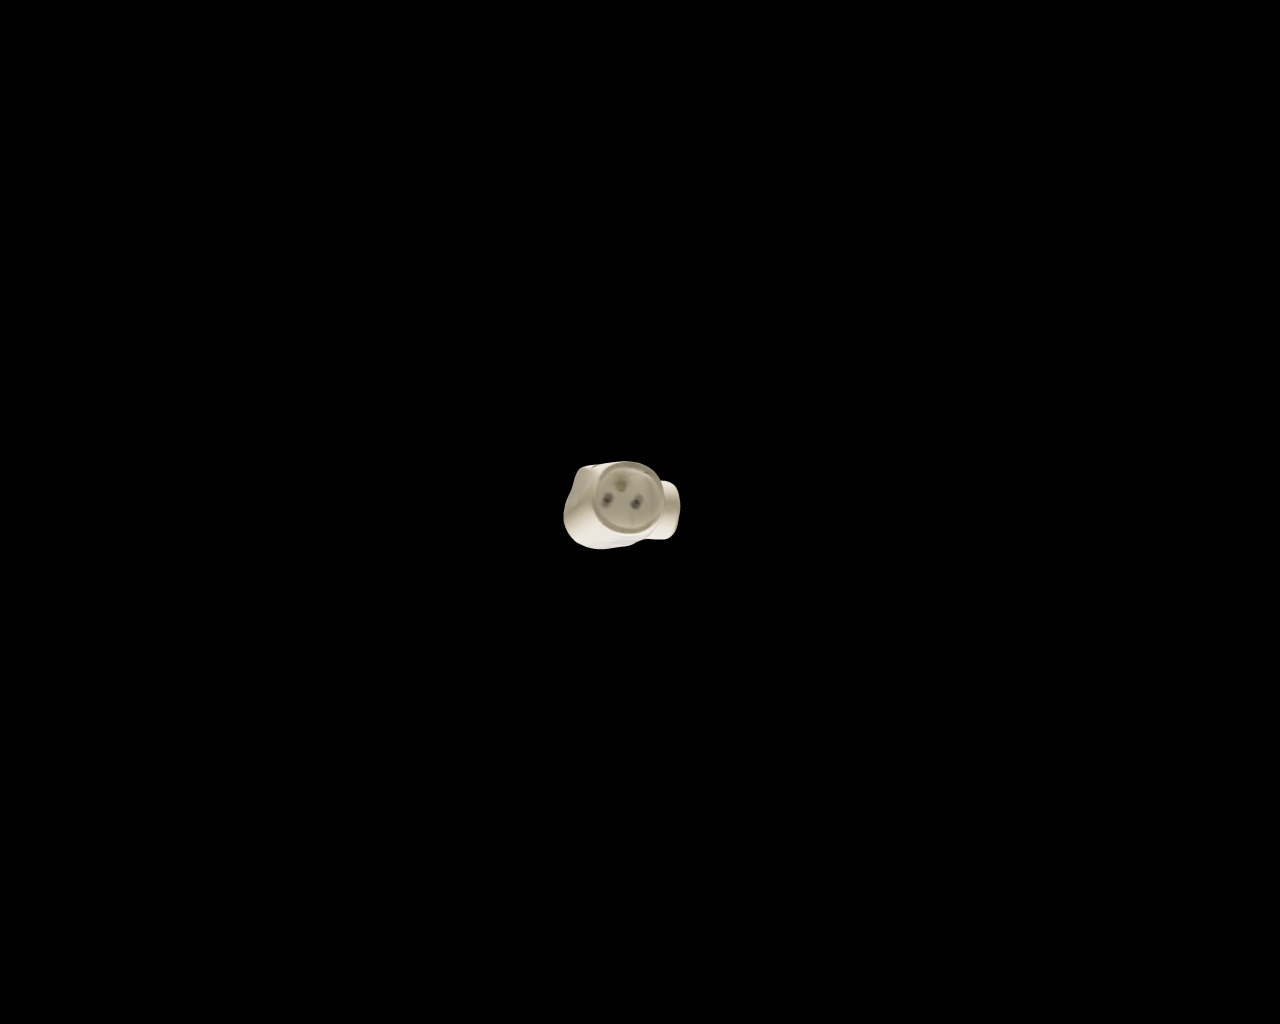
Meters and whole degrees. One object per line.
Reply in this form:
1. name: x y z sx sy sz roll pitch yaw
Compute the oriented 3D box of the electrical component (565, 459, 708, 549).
1. electrical component: 0.001 -0.003 0.650 0.079 0.043 0.077 3 -10 -15
